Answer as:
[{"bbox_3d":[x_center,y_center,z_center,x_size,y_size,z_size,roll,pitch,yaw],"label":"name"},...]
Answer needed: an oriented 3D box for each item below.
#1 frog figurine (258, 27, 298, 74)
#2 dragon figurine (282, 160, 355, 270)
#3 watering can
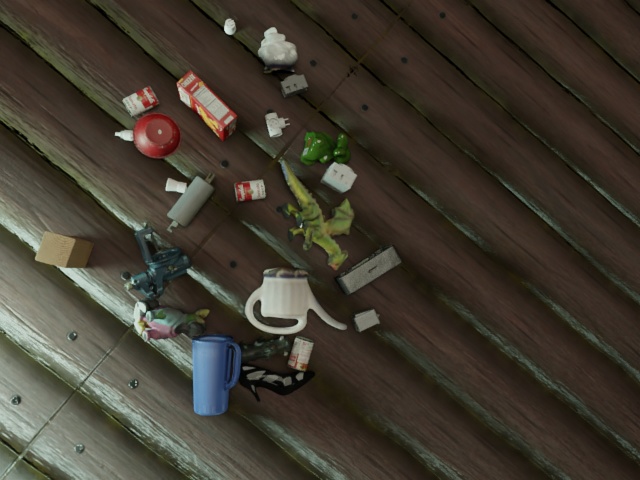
[{"bbox_3d":[-0.150,-0.676,1.823,0.137,0.123,0.158,-3,98,9],"label":"frog figurine"},{"bbox_3d":[0.006,-0.091,1.817,0.244,0.121,0.411,-8,88,-28],"label":"dragon figurine"},{"bbox_3d":[-0.077,0.206,1.751,0.348,0.103,0.225,3,84,-9],"label":"watering can"}]
